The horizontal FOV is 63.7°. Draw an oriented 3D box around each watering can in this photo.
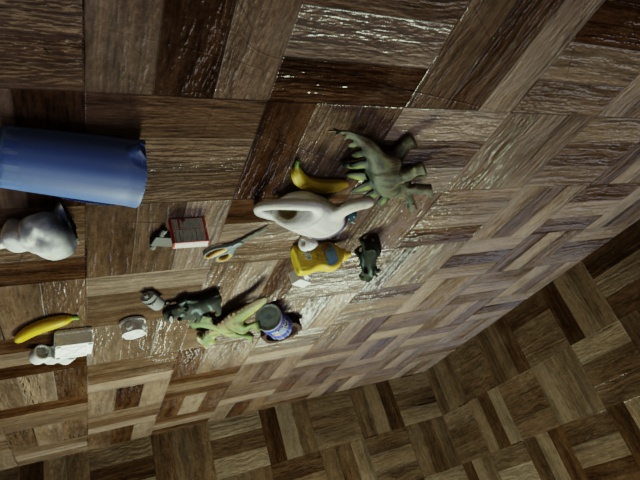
[{"bbox_3d":[0.004,-0.065,1.290,0.347,0.105,0.223,0,169,28],"label":"watering can"}]

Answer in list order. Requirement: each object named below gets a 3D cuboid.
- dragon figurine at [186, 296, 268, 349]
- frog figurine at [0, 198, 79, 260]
[{"bbox_3d":[-0.340,0.282,1.790,0.243,0.125,0.401,2,145,-21],"label":"dragon figurine"},{"bbox_3d":[-0.601,-0.003,1.083,0.160,0.123,0.136,-23,173,-17],"label":"frog figurine"}]
